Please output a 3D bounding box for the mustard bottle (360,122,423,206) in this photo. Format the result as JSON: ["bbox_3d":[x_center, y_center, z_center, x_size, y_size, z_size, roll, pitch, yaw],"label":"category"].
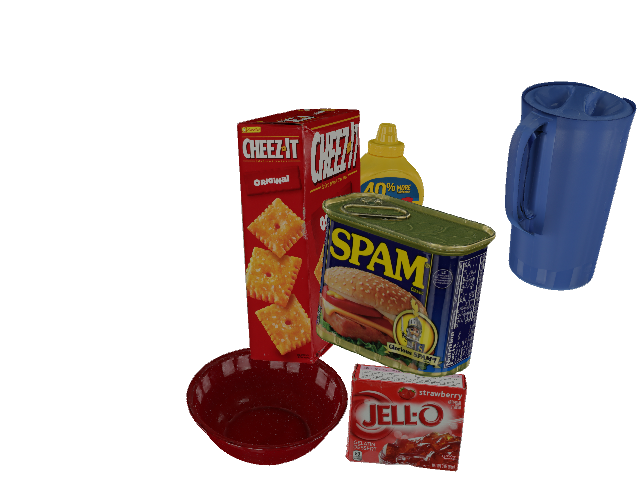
[{"bbox_3d":[0.069,-0.038,1.214,0.096,0.192,0.058,-1,17,-14],"label":"mustard bottle"}]

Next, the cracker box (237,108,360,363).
[{"bbox_3d":[-0.011,-0.011,0.997,0.072,0.214,0.164,2,12,19],"label":"cracker box"}]

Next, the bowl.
[{"bbox_3d":[-0.053,0.176,1.081,0.162,0.055,0.162,1,31,-1],"label":"bowl"}]

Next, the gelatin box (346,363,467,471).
[{"bbox_3d":[0.067,0.139,0.835,0.089,0.073,0.030,5,19,4],"label":"gelatin box"}]

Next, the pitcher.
[{"bbox_3d":[0.291,-0.062,1.308,0.149,0.243,0.145,4,27,2],"label":"pitcher"}]

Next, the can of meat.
[{"bbox_3d":[0.046,0.026,0.633,0.102,0.084,0.057,19,23,35],"label":"can of meat"}]
